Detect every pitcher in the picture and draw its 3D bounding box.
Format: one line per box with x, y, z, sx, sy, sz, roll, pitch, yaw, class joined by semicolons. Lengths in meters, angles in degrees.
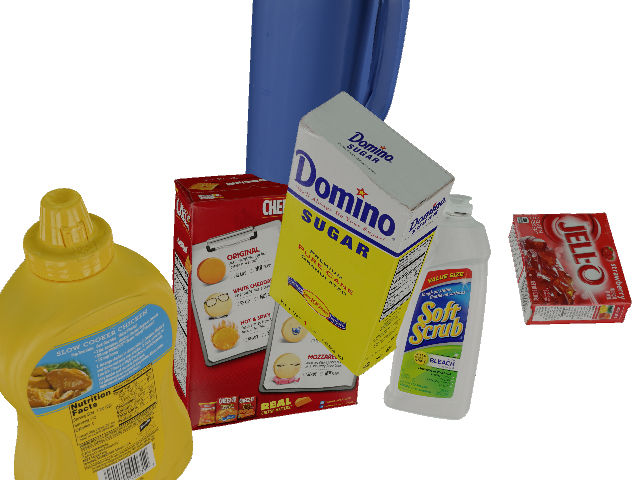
0.004;-0.134;0.907;0.145;0.243;0.149;9;15;11;pitcher

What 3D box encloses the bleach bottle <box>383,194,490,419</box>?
0.135;0.072;1.211;0.103;0.251;0.068;9;13;17;bleach bottle

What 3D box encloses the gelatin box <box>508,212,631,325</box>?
0.184;0.019;0.794;0.073;0.089;0.030;-1;-40;-2;gelatin box

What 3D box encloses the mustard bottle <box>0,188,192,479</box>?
-0.117;0.058;0.536;0.096;0.192;0.058;-24;43;-30;mustard bottle

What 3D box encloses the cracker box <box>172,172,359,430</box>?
-0.045;0.049;0.932;0.164;0.214;0.072;-5;24;-21;cracker box

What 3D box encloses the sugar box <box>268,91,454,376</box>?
0.019;0.001;0.675;0.093;0.176;0.048;41;58;22;sugar box
